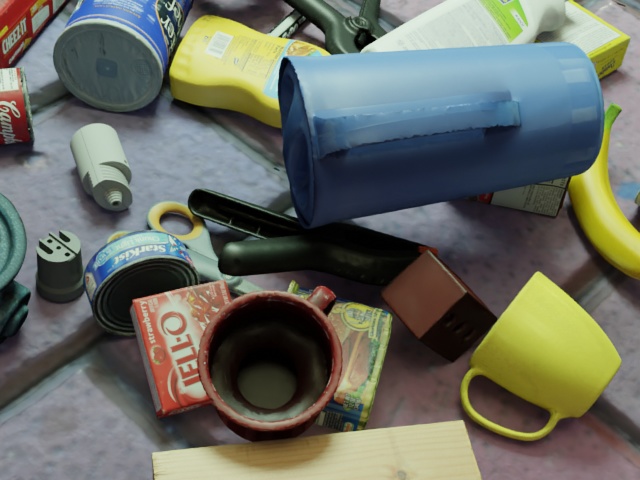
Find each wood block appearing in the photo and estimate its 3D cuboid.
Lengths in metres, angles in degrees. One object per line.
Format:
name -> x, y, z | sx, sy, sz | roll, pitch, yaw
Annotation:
wood block -> -0.002, 0.187, 0.692 | 0.206, 0.090, 0.091 | -4, 47, -10

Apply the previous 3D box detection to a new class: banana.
banana -> 0.256, -0.034, 0.946 | 0.037, 0.070, 0.198 | 16, 49, -29

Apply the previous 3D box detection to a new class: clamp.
clamp -> 0.025, -0.215, 1.094 | 0.120, 0.039, 0.171 | -2, 49, -17
clamp -> -0.006, 0.001, 0.874 | 0.209, 0.036, 0.165 | 7, 18, -25

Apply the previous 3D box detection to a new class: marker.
marker -> -0.040, -0.217, 1.109 | 0.020, 0.020, 0.121 | 27, 50, 17

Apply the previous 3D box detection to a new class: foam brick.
foam brick -> 0.093, 0.052, 0.827 | 0.053, 0.078, 0.051 | -44, 57, 7

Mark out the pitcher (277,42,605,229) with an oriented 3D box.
pitcher -> 0.093, -0.089, 0.826 | 0.242, 0.145, 0.149 | -8, 47, -10

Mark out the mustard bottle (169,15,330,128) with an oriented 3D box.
mustard bottle -> -0.040, -0.153, 1.023 | 0.192, 0.058, 0.096 | 17, 53, 9

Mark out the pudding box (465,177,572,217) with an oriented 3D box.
pudding box -> 0.169, -0.072, 0.952 | 0.113, 0.090, 0.039 | 10, 48, 3

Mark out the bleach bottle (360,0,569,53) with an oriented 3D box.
bleach bottle -> 0.159, -0.195, 1.044 | 0.250, 0.068, 0.102 | -31, 85, -22

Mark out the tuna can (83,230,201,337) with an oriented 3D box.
tuna can -> -0.137, 0.033, 0.820 | 0.086, 0.086, 0.034 | -14, 49, -19

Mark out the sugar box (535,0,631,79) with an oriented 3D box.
sugar box -> 0.229, -0.228, 1.135 | 0.093, 0.048, 0.176 | -29, 54, -28

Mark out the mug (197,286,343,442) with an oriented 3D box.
mug -> -0.027, 0.081, 0.719 | 0.093, 0.081, 0.117 | 32, 70, 9

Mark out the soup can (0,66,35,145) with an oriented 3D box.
soup can -> -0.310, -0.116, 0.950 | 0.102, 0.068, 0.068 | -8, 49, -13

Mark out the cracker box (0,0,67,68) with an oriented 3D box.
cracker box -> -0.380, -0.259, 1.072 | 0.214, 0.072, 0.164 | 16, 47, 9

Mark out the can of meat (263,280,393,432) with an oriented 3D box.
can of meat -> 0.004, 0.090, 0.802 | 0.084, 0.057, 0.102 | 16, 53, 4

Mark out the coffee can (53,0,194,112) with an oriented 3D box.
coffee can -> -0.185, -0.206, 1.025 | 0.103, 0.103, 0.140 | 9, 47, 2

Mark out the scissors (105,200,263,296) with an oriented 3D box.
scissors -> -0.077, 0.018, 0.890 | 0.202, 0.016, 0.096 | 14, 47, 6

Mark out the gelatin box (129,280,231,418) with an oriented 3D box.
gelatin box -> -0.095, 0.081, 0.796 | 0.073, 0.030, 0.089 | -12, 77, -20
